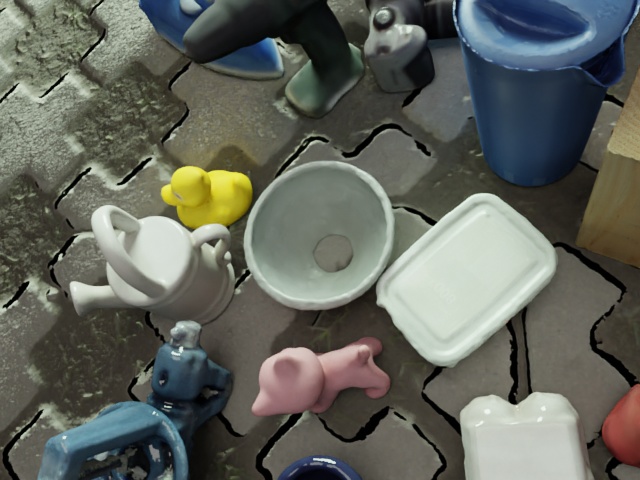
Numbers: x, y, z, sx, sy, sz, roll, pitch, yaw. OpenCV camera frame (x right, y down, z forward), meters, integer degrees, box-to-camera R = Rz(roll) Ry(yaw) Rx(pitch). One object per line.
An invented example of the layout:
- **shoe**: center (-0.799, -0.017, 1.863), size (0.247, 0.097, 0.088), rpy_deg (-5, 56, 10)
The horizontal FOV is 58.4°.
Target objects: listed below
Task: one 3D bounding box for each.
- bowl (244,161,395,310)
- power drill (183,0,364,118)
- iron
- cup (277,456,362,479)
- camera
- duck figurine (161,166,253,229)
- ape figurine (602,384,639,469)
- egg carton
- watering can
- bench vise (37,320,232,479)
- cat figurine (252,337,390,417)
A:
- **bowl**: center (0.006, 0.002, 0.630), size (0.167, 0.075, 0.167), rpy_deg (-6, 69, 16)
- **power drill**: center (-0.026, -0.235, 0.651), size (0.075, 0.209, 0.230), rpy_deg (41, 87, 26)
- **iron**: center (-0.156, -0.316, 0.758), size (0.257, 0.142, 0.119), rpy_deg (39, 86, 25)
- **cup**: center (0.018, 0.256, 0.523), size (0.091, 0.095, 0.117), rpy_deg (-41, 64, 0)
- **camera**: center (0.125, -0.265, 0.674), size (0.136, 0.101, 0.143), rpy_deg (0, 71, 17)
- **duck figurine**: center (-0.140, -0.059, 0.691), size (0.104, 0.086, 0.077), rpy_deg (-15, 67, 12)
- **ape figurine**: center (0.280, 0.159, 0.478), size (0.076, 0.092, 0.078), rpy_deg (-10, 68, 14)
- **egg carton**: center (0.182, 0.212, 0.501), size (0.107, 0.069, 0.150), rpy_deg (-8, 69, 15)
- **watering can**: center (-0.181, 0.031, 0.611), size (0.100, 0.194, 0.173), rpy_deg (40, 86, 26)
- **bench vise**: center (-0.183, 0.175, 0.546), size (0.121, 0.220, 0.207), rpy_deg (-5, 69, 16)
- **cat figurine**: center (-0.003, 0.131, 0.562), size (0.127, 0.118, 0.067), rpy_deg (-21, 66, 9)
